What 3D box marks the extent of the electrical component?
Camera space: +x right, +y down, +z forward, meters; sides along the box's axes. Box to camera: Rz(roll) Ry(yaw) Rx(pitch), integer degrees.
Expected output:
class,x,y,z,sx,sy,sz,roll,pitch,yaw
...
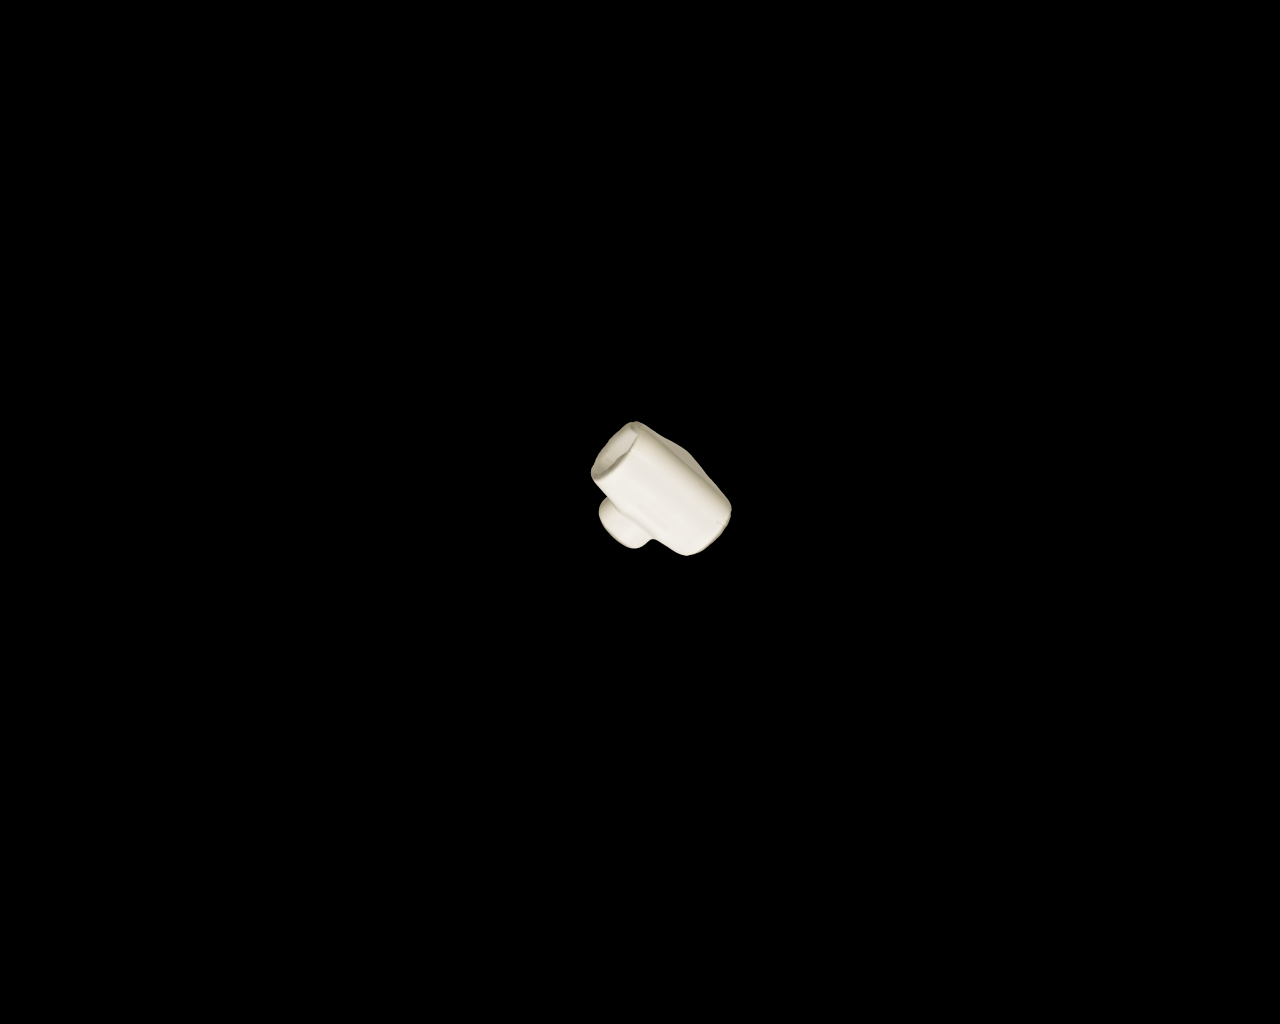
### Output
class,x,y,z,sx,sy,sz,roll,pitch,yaw
electrical component,0.001,-0.003,0.650,0.077,0.079,0.043,39,24,-22
